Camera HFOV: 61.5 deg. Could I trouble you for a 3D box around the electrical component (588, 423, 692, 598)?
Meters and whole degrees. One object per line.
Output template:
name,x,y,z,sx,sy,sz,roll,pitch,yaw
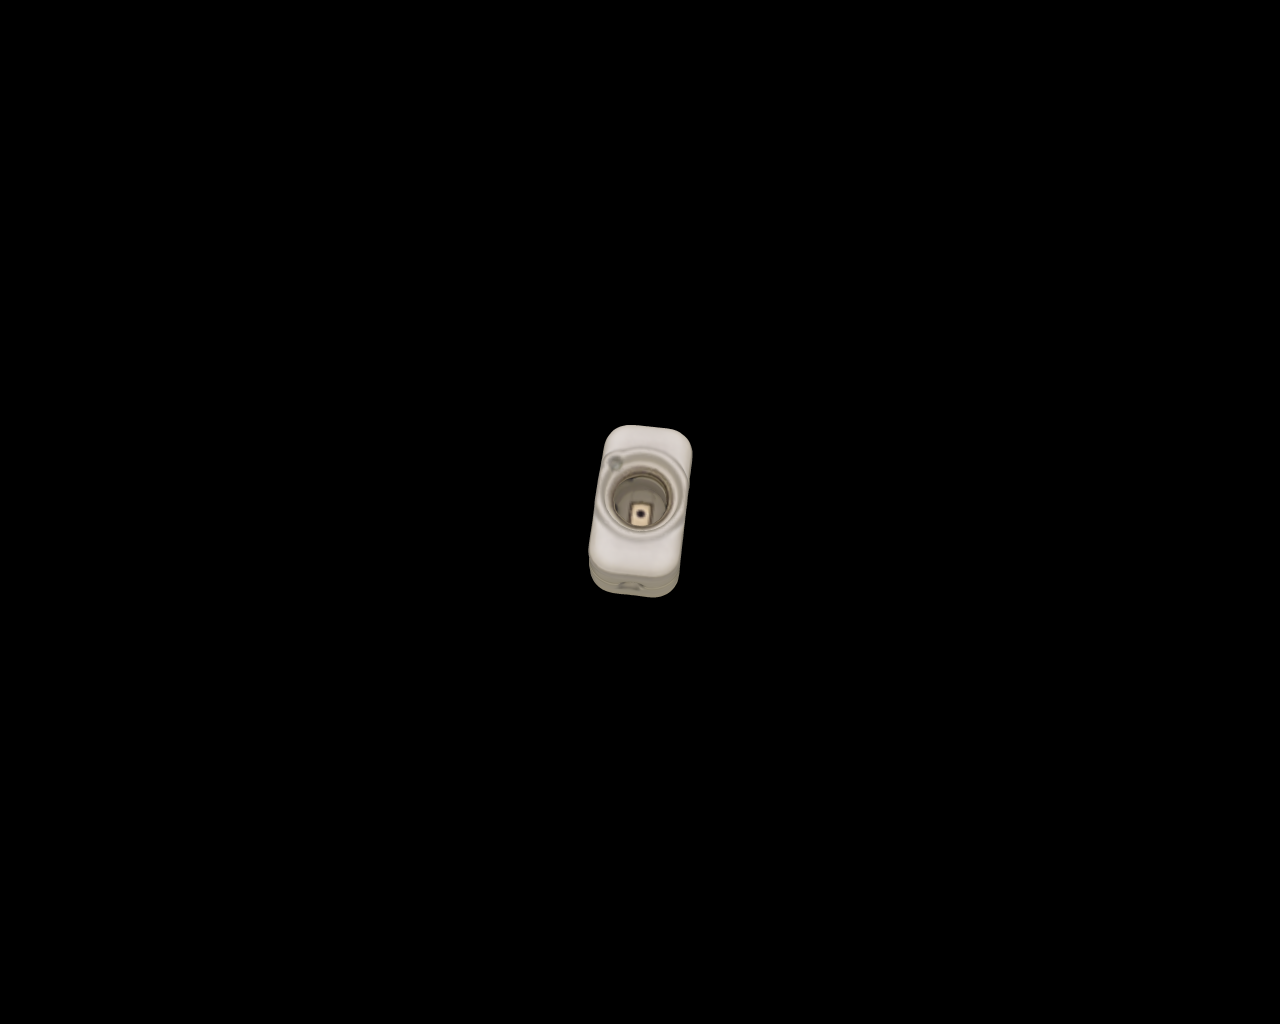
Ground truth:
electrical component,0.001,-0.003,0.650,0.054,0.095,0.059,7,-19,2
